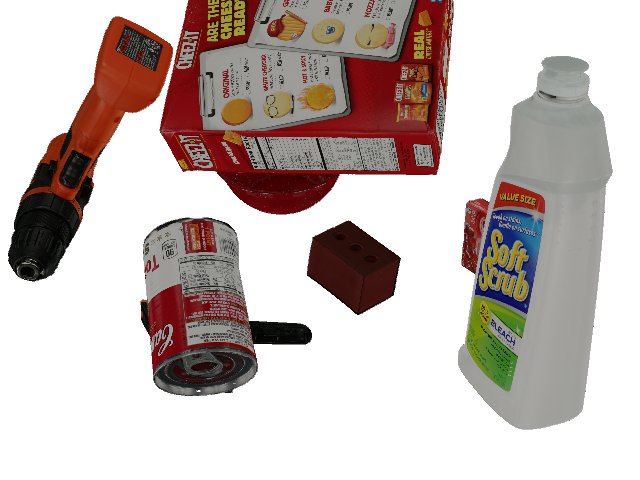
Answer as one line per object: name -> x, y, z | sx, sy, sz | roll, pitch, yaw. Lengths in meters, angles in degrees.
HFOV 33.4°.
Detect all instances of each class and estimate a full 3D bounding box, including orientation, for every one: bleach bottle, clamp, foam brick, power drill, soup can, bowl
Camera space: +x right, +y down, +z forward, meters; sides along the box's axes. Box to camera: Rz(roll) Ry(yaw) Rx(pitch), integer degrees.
bleach bottle -> 0.144, -0.001, 0.709 | 0.068, 0.251, 0.103 | -11, 31, -18
clamp -> -0.137, 0.115, 1.259 | 0.210, 0.036, 0.164 | 14, 24, 24
foam brick -> 0.033, 0.026, 1.060 | 0.052, 0.051, 0.078 | -26, 48, -35
power drill -> -0.192, -0.076, 0.869 | 0.057, 0.188, 0.184 | 27, 32, -20
soup can -> -0.082, 0.043, 0.713 | 0.068, 0.102, 0.068 | -8, -30, -5
bowl -> -0.045, -0.078, 1.276 | 0.162, 0.055, 0.162 | -2, 35, 1

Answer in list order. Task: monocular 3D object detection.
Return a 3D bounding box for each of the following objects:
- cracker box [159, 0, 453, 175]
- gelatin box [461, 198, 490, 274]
cracker box -> -0.005, -0.135, 0.857 | 0.214, 0.164, 0.072 | 1, -29, 12
gelatin box -> 0.203, 0.004, 1.267 | 0.030, 0.089, 0.073 | -16, 32, -29
